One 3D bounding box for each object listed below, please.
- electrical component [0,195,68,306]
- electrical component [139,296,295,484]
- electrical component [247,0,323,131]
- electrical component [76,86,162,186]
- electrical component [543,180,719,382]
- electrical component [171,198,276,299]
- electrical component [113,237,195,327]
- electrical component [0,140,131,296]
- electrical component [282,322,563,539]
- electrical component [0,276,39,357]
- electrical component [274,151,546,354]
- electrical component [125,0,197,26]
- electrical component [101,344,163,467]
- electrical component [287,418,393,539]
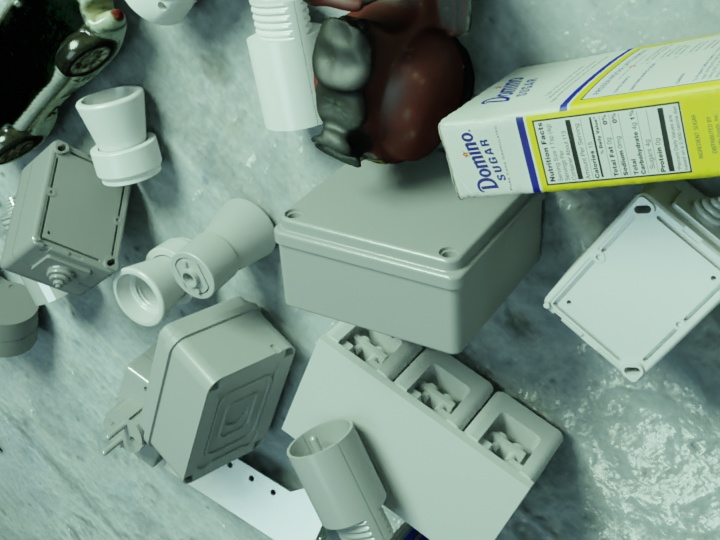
[{"bbox_3d":[-0.243,-0.019,0.809,0.043,0.043,0.081,-12,109,39],"label":"electrical component"},{"bbox_3d":[-0.101,0.082,0.741,0.057,0.078,0.113,43,134,26],"label":"electrical component"},{"bbox_3d":[-0.040,-0.123,0.603,0.043,0.043,0.081,6,119,33],"label":"electrical component"},{"bbox_3d":[-0.157,-0.088,0.706,0.045,0.045,0.055,6,120,33],"label":"electrical component"},{"bbox_3d":[0.149,-0.004,0.533,0.062,0.061,0.096,41,124,7],"label":"electrical component"},{"bbox_3d":[-0.089,-0.011,0.687,0.044,0.065,0.044,20,132,24],"label":"electrical component"},{"bbox_3d":[-0.135,0.007,0.739,0.045,0.055,0.045,17,125,26],"label":"electrical component"},{"bbox_3d":[-0.202,-0.027,0.731,0.062,0.096,0.061,25,144,-34],"label":"electrical component"},{"bbox_3d":[0.038,0.098,0.668,0.150,0.062,0.089,34,131,14],"label":"electrical component"},{"bbox_3d":[-0.319,0.006,0.871,0.138,0.052,0.073,30,130,17],"label":"electrical component"},{"bbox_3d":[0.029,-0.016,0.575,0.109,0.109,0.056,15,127,28],"label":"electrical component"},{"bbox_3d":[-0.113,-0.193,0.611,0.079,0.044,0.077,50,133,-1],"label":"electrical component"},{"bbox_3d":[-0.167,0.112,0.811,0.047,0.076,0.083,35,131,14],"label":"electrical component"},{"bbox_3d":[-0.008,0.135,0.648,0.043,0.043,0.081,-13,108,39],"label":"electrical component"}]
